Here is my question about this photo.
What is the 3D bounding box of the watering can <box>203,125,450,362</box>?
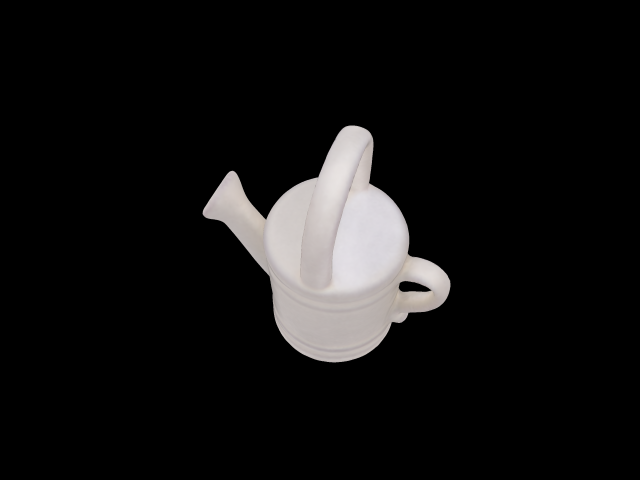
[{"bbox_3d":[0.003,0.003,0.399,0.173,0.194,0.101,0,57,0],"label":"watering can"}]
